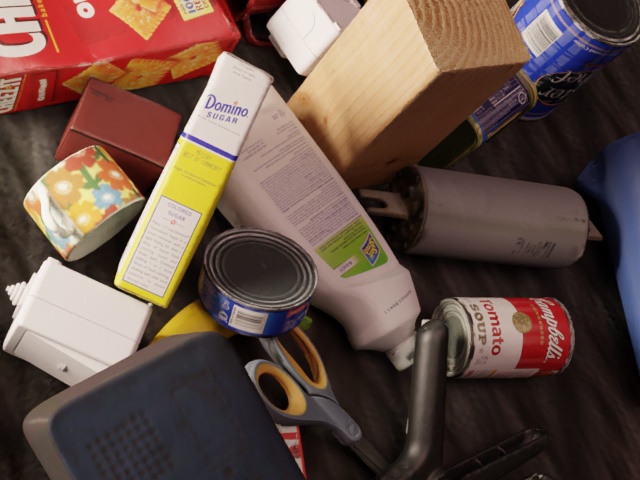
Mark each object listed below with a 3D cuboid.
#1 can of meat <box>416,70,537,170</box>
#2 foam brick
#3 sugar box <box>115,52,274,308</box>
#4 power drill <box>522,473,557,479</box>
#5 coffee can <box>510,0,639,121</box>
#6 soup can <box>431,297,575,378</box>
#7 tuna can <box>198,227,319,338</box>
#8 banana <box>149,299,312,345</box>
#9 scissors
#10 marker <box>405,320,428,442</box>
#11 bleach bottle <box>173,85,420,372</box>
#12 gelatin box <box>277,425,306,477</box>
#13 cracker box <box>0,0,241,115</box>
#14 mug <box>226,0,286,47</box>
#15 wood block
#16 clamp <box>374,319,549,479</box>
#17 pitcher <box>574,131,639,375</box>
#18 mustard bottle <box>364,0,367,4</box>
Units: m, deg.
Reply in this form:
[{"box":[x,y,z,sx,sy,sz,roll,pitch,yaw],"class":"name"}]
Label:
[{"box":[0.130,-0.106,0.947,0.083,0.102,0.057,-38,88,-33],"class":"can of meat"},{"box":[-0.154,-0.079,0.821,0.078,0.051,0.053,23,58,-16],"class":"foam brick"},{"box":[-0.089,-0.045,0.762,0.048,0.093,0.176,27,93,-10],"class":"sugar box"},{"box":[0.263,0.243,0.878,0.187,0.057,0.184,-26,84,-31],"class":"power drill"},{"box":[0.223,-0.191,1.009,0.102,0.141,0.103,11,63,-22],"class":"coffee can"},{"box":[0.150,0.081,0.889,0.102,0.069,0.068,2,66,-25],"class":"soup can"},{"box":[-0.046,0.031,0.786,0.086,0.034,0.086,11,40,-10],"class":"tuna can"},{"box":[-0.087,0.083,0.786,0.197,0.037,0.069,-36,84,-34],"class":"banana"},{"box":[0.008,0.145,0.790,0.202,0.016,0.096,57,34,-2],"class":"scissors"},{"box":[0.080,0.123,0.834,0.020,0.020,0.121,8,92,-24],"class":"marker"},{"box":[-0.006,0.001,0.853,0.102,0.068,0.251,-36,89,-31],"class":"bleach bottle"},{"box":[-0.049,0.170,0.770,0.073,0.030,0.089,1,67,-25],"class":"gelatin box"},{"box":[-0.192,-0.198,0.845,0.213,0.072,0.164,-16,74,-31],"class":"cracker box"},{"box":[-0.048,-0.228,0.930,0.081,0.093,0.117,-15,105,-37],"class":"mug"},{"box":[0.062,-0.124,0.856,0.090,0.206,0.090,-11,73,-31],"class":"wood block"},{"box":[0.080,0.175,0.802,0.209,0.036,0.164,-50,117,-24],"class":"clamp"},{"box":[0.342,0.024,0.973,0.144,0.149,0.243,11,65,-38],"class":"pitcher"},{"box":[0.082,-0.204,0.994,0.096,0.058,0.191,7,64,-12],"class":"mustard bottle"}]
